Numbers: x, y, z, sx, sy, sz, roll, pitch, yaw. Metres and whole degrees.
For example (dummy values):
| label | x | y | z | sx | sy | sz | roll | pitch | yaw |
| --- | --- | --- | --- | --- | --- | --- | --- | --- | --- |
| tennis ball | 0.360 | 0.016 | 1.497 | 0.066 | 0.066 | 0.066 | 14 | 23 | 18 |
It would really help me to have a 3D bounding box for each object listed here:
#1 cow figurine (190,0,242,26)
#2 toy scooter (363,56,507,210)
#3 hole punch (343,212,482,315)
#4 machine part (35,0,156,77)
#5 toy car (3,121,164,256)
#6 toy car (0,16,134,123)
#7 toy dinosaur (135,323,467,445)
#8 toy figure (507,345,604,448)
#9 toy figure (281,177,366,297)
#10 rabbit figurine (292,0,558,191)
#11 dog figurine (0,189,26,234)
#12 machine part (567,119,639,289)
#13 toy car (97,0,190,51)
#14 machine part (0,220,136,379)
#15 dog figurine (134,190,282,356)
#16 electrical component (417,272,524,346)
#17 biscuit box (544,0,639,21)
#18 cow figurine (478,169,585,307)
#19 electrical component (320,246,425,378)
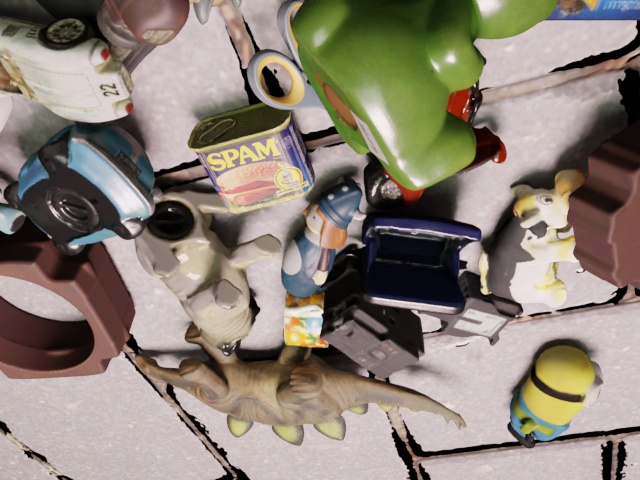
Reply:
| label | x | y | z | sx | sy | sz | roll | pitch | yaw |
| --- | --- | --- | --- | --- | --- | --- | --- | --- | --- |
| cow figurine | -0.051 | -0.233 | 0.366 | 0.195 | 0.085 | 0.127 | -8 | 120 | 28 |
| toy scooter | 0.106 | -0.107 | 0.481 | 0.135 | 0.075 | 0.183 | -5 | 131 | 1 |
| hole punch | 0.098 | 0.007 | 0.556 | 0.142 | 0.116 | 0.092 | 4 | 113 | 0 |
| machine part | -0.203 | -0.194 | 0.443 | 0.138 | 0.039 | 0.084 | 35 | 132 | -27 |
| toy car | -0.215 | -0.057 | 0.515 | 0.162 | 0.103 | 0.109 | -20 | 122 | 37 |
| toy car | -0.246 | -0.146 | 0.440 | 0.202 | 0.056 | 0.073 | 16 | 150 | 12 |
| toy dinosaur | -0.032 | 0.204 | 0.740 | 0.472 | 0.105 | 0.198 | 5 | 139 | 10 |
| toy figure | 0.319 | 0.222 | 0.751 | 0.089 | 0.082 | 0.180 | 12 | 133 | -11 |
| toy figure | 0.001 | -0.001 | 0.578 | 0.064 | 0.058 | 0.154 | 39 | 131 | 17 |
| rabbit figurine | 0.071 | -0.147 | 0.351 | 0.170 | 0.121 | 0.159 | -38 | 120 | -2 |
| dog figurine | -0.418 | -0.043 | 0.502 | 0.219 | 0.108 | 0.191 | 25 | 164 | 1 |
| machine part | 0.315 | -0.036 | 0.502 | 0.179 | 0.056 | 0.179 | -12 | 122 | -20 |
| toy car | -0.144 | -0.224 | 0.345 | 0.089 | 0.053 | 0.202 | -16 | 101 | 48 |
| machine part | -0.344 | 0.075 | 0.647 | 0.202 | 0.087 | 0.200 | -4 | 130 | 8 |
| dog figurine | -0.144 | 0.044 | 0.615 | 0.172 | 0.121 | 0.190 | 44 | 145 | 8 |
| electrical component | 0.176 | 0.082 | 0.656 | 0.119 | 0.048 | 0.074 | 14 | 130 | -9 |
| biscuit box | 0.168 | -0.203 | 0.402 | 0.203 | 0.063 | 0.059 | 0 | 130 | 1 |
| cow figurine | 0.223 | -0.003 | 0.572 | 0.098 | 0.068 | 0.167 | 2 | 130 | 8 |
| electrical component | 0.065 | 0.088 | 0.623 | 0.134 | 0.115 | 0.058 | 35 | 127 | -28 |
